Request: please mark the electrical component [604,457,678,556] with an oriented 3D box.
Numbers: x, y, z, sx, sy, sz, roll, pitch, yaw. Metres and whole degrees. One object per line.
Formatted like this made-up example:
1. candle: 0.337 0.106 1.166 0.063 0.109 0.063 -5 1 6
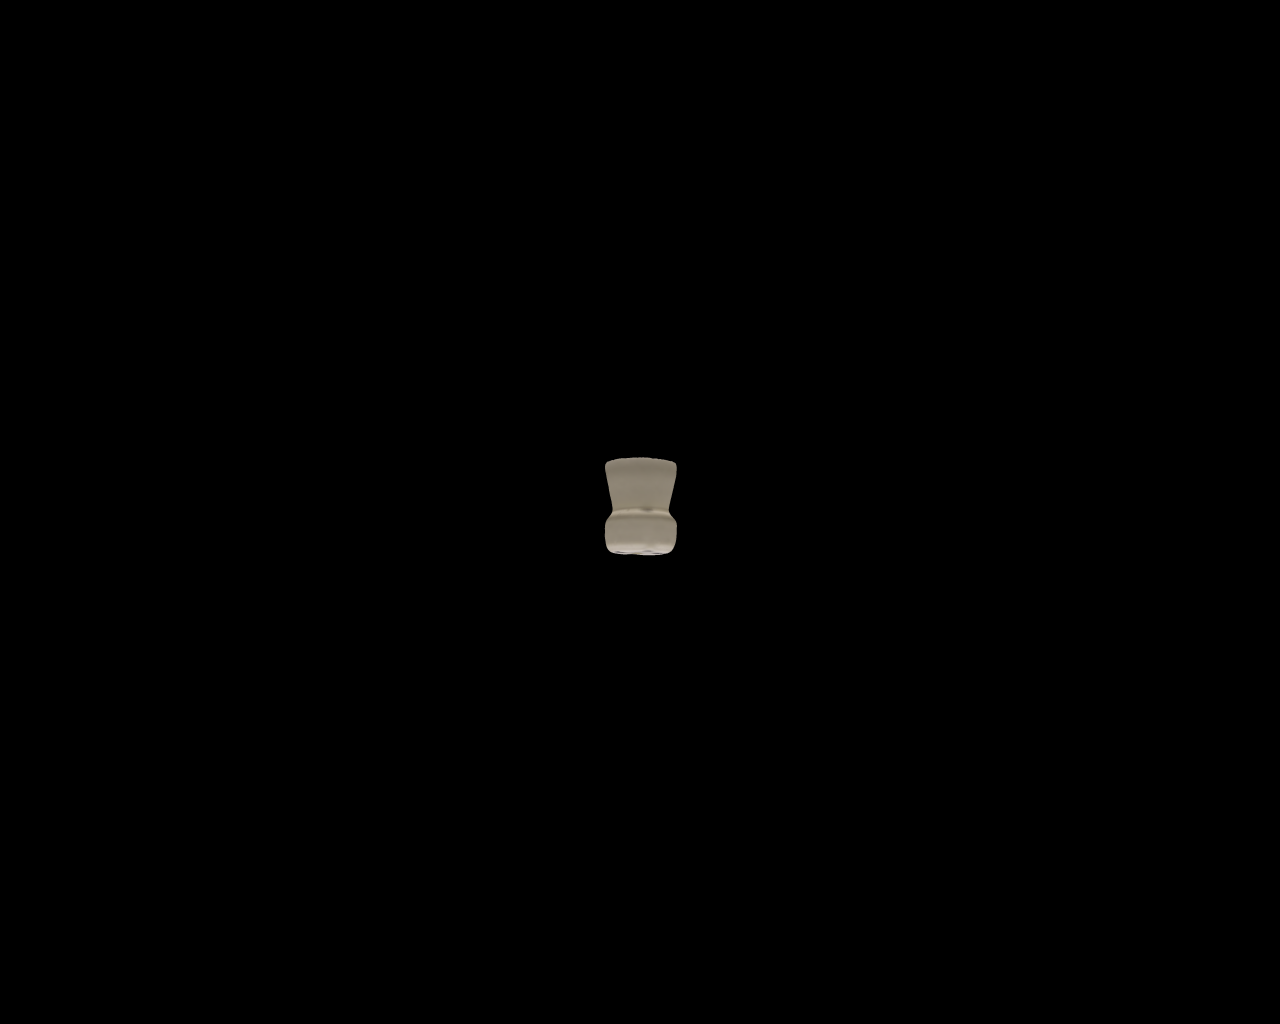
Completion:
1. electrical component: 0.001 -0.003 0.650 0.045 0.055 0.045 0 -7 0
